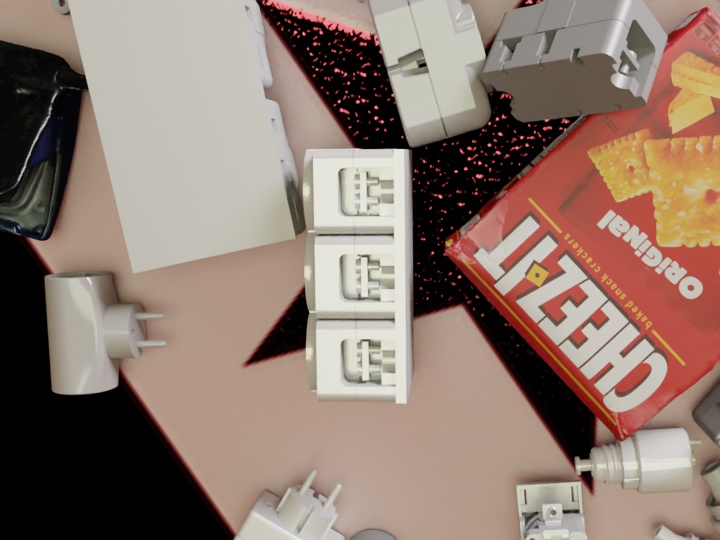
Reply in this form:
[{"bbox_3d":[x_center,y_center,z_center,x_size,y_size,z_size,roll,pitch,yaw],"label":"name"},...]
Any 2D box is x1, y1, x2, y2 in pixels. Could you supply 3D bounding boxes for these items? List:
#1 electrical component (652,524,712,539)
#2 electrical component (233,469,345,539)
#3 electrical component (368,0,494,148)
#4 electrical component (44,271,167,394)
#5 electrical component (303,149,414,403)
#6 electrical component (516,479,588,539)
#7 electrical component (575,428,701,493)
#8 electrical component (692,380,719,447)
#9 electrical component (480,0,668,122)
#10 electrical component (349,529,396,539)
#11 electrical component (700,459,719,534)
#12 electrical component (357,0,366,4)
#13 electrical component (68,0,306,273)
[{"bbox_3d":[0.218,0.188,0.698,0.061,0.035,0.035,36,98,3],"label":"electrical component"},{"bbox_3d":[-0.040,0.169,0.715,0.066,0.047,0.076,30,98,2],"label":"electrical component"},{"bbox_3d":[0.047,-0.130,0.670,0.059,0.053,0.095,-16,94,7],"label":"electrical component"},{"bbox_3d":[-0.168,0.040,0.715,0.079,0.044,0.077,-1,96,6],"label":"electrical component"},{"bbox_3d":[0.000,0.000,0.671,0.062,0.089,0.150,0,96,6],"label":"electrical component"},{"bbox_3d":[0.125,0.179,0.691,0.042,0.064,0.081,-5,96,7],"label":"electrical component"},{"bbox_3d":[0.178,0.123,0.691,0.078,0.040,0.040,-5,96,7],"label":"electrical component"},{"bbox_3d":[0.267,0.102,0.673,0.096,0.061,0.061,38,99,-7],"label":"electrical component"},{"bbox_3d":[0.125,-0.127,0.625,0.050,0.089,0.055,40,63,-38],"label":"electrical component"},{"bbox_3d":[0.006,0.202,0.705,0.044,0.065,0.044,1,96,6],"label":"electrical component"},{"bbox_3d":[0.243,0.151,0.687,0.043,0.043,0.062,-36,90,8],"label":"electrical component"},{"bbox_3d":[0.013,-0.204,0.673,0.065,0.044,0.044,-37,91,4],"label":"electrical component"},{"bbox_3d":[-0.107,-0.102,0.685,0.105,0.060,0.186,-12,95,7],"label":"electrical component"}]
